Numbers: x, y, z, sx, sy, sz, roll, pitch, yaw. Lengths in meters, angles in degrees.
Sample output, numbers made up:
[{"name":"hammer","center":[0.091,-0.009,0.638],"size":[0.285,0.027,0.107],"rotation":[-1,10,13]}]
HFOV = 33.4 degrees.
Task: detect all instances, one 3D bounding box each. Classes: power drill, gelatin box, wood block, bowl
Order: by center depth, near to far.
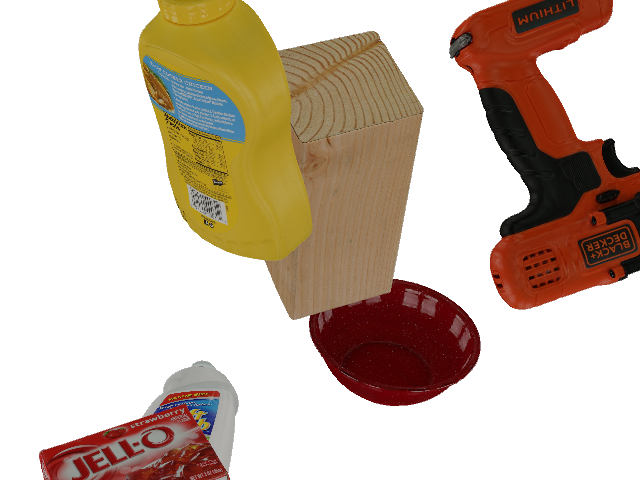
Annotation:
[{"name":"gelatin box","center":[-0.102,0.131,0.585],"size":[0.089,0.030,0.073],"rotation":[-15,28,-20]},{"name":"power drill","center":[0.173,-0.068,0.663],"size":[0.184,0.187,0.057],"rotation":[-19,-2,-6]},{"name":"wood block","center":[0.007,-0.043,0.802],"size":[0.090,0.090,0.206],"rotation":[-15,-36,-15]},{"name":"bowl","center":[0.067,0.105,1.008],"size":[0.162,0.055,0.162],"rotation":[5,36,-4]}]

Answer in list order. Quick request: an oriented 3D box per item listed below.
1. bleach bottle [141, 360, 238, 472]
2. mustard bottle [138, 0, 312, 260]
[{"name":"bleach bottle","center":[-0.131,0.183,0.980],"size":[0.102,0.068,0.251],"rotation":[-1,22,2]},{"name":"mustard bottle","center":[-0.059,-0.080,0.612],"size":[0.096,0.191,0.058],"rotation":[28,54,33]}]
